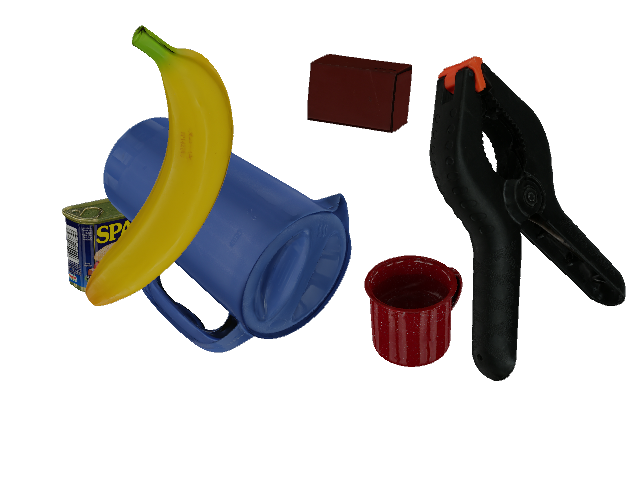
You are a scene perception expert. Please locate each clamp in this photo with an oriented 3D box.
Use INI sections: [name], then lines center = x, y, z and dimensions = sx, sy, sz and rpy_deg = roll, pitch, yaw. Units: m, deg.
[clamp]
center = 0.099, -0.012, 0.585
dimensions = 0.120, 0.171, 0.039
rpy_deg = -36, 10, -40

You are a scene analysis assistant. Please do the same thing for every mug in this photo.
[mug]
center = 0.102, 0.070, 1.101
dimensions = 0.117, 0.081, 0.093
rpy_deg = -30, 43, -31

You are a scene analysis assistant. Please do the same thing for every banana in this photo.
[banana]
center = -0.093, -0.037, 0.637
dimensions = 0.069, 0.198, 0.037
rpy_deg = 10, 34, -12

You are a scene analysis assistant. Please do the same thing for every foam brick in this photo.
[foam brick]
center = 0.033, -0.126, 0.910
dimensions = 0.078, 0.051, 0.053
rpy_deg = 11, 20, 18

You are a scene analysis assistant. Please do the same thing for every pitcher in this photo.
[pitcher]
center = -0.104, -0.014, 1.011
dimensions = 0.148, 0.145, 0.243
rpy_deg = -18, 41, -42

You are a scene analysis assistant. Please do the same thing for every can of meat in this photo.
[can of meat]
center = -0.224, 0.003, 1.152
dimensions = 0.101, 0.084, 0.058
rpy_deg = -16, 26, -41
